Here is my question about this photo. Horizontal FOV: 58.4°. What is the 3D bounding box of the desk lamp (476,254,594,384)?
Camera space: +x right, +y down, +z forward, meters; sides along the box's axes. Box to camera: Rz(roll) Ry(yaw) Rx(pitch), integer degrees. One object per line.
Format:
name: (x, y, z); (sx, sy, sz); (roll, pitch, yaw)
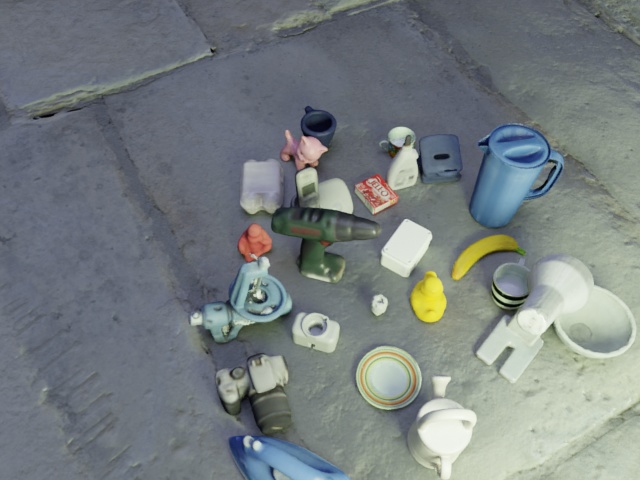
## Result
desk lamp: (0.427, 0.151, 1.133); (0.117, 0.214, 0.203); (36, 63, 21)

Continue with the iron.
iron: (-0.063, 0.399, 0.999); (0.257, 0.141, 0.119); (26, 60, 15)

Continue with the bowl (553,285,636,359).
bowl: (0.562, 0.180, 1.201); (0.167, 0.075, 0.167); (1, 56, -1)

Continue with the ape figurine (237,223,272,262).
ape figurine: (-0.148, -0.004, 1.296); (0.077, 0.092, 0.076); (5, 56, 2)

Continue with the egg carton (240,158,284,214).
egg carton: (-0.141, -0.132, 1.396); (0.107, 0.069, 0.150); (-3, 56, -3)

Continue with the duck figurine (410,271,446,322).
duck figurine: (0.237, 0.117, 1.228); (0.077, 0.086, 0.104); (3, 56, 1)

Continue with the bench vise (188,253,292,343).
bench vise: (-0.154, 0.123, 1.135); (0.208, 0.220, 0.121); (-34, 63, -21)

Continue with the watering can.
watering can: (0.216, 0.328, 1.022); (0.101, 0.194, 0.172); (-16, 58, -12)

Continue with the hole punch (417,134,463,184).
hole punch: (0.304, -0.205, 1.442); (0.108, 0.091, 0.101); (-7, 57, -6)

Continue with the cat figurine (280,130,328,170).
cat figurine: (-0.043, -0.230, 1.435); (0.127, 0.118, 0.067); (39, 64, 22)

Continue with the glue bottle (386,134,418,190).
glue bottle: (0.204, -0.191, 1.381); (0.078, 0.173, 0.037); (-14, 57, -10)

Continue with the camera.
camera: (-0.118, 0.297, 1.091); (0.143, 0.101, 0.136); (-16, 58, -12)

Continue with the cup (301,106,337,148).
cup: (-0.010, -0.282, 1.484); (0.092, 0.095, 0.117); (-23, 60, -15)

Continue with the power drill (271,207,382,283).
power drill: (0.011, 0.004, 1.225); (0.229, 0.208, 0.075); (13, 57, 7)

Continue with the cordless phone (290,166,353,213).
cordless phone: (0.004, -0.108, 1.313); (0.148, 0.185, 0.094); (-29, 61, -19)
